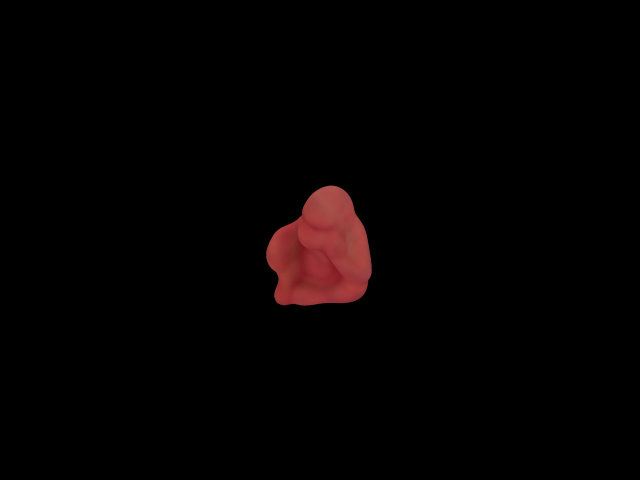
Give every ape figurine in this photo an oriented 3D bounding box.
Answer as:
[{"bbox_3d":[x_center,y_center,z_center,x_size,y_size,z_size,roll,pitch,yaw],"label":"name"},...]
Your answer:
[{"bbox_3d":[0.004,0.001,0.400,0.077,0.092,0.076,33,54,29],"label":"ape figurine"}]
